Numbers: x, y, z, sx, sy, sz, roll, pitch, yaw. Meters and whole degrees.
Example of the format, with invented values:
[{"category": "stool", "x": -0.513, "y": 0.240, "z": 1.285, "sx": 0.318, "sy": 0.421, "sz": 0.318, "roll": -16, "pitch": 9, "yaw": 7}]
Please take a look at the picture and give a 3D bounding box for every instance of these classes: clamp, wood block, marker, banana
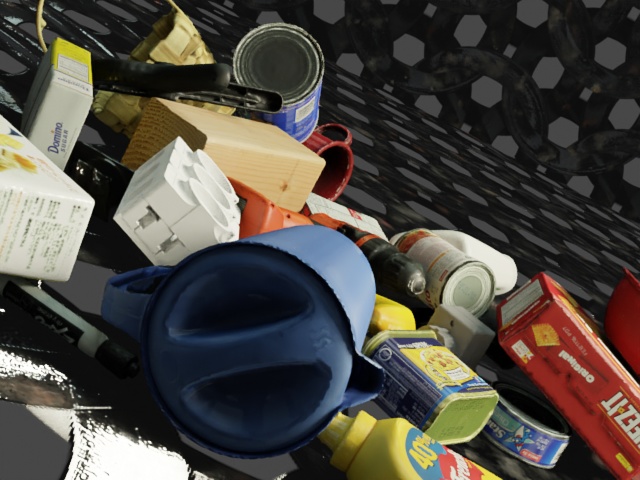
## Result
[{"category": "clamp", "x": -0.153, "y": -0.159, "z": 1.066, "sx": 0.210, "sy": 0.036, "sz": 0.164, "roll": 8, "pitch": -1, "yaw": 10}, {"category": "wood block", "x": -0.099, "y": -0.076, "z": 1.120, "sx": 0.090, "sy": 0.091, "sz": 0.205, "roll": 37, "pitch": 16, "yaw": 29}, {"category": "clamp", "x": 0.147, "y": 0.086, "z": 1.131, "sx": 0.120, "sy": 0.039, "sz": 0.171, "roll": 26, "pitch": 11, "yaw": 0}, {"category": "marker", "x": -0.167, "y": 0.054, "z": 0.697, "sx": 0.121, "sy": 0.020, "sz": 0.020, "roll": 32, "pitch": 15, "yaw": 14}, {"category": "banana", "x": 0.052, "y": 0.071, "z": 0.958, "sx": 0.069, "sy": 0.037, "sz": 0.198, "roll": 18, "pitch": 0, "yaw": -11}]

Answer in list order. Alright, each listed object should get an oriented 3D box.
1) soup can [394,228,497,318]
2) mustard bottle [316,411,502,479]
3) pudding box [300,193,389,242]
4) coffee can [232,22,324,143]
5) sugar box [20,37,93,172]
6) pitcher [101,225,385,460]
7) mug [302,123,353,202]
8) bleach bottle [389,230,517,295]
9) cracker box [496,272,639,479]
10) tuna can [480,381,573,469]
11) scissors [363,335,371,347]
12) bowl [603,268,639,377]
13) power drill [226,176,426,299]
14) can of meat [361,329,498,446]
[{"category": "soup can", "x": 0.123, "y": 0.036, "z": 1.080, "sx": 0.068, "sy": 0.068, "sz": 0.102, "roll": 19, "pitch": 9, "yaw": -33}, {"category": "mustard bottle", "x": 0.080, "y": 0.167, "z": 0.691, "sx": 0.192, "sy": 0.058, "sz": 0.096, "roll": 30, "pitch": 14, "yaw": 8}, {"category": "pudding box", "x": 0.022, "y": -0.011, "z": 1.226, "sx": 0.113, "sy": 0.039, "sz": 0.090, "roll": 21, "pitch": 18, "yaw": -18}, {"category": "coffee can", "x": -0.050, "y": -0.176, "z": 1.245, "sx": 0.103, "sy": 0.102, "sz": 0.140, "roll": 30, "pitch": -15, "yaw": 5}, {"category": "sugar box", "x": -0.248, "y": -0.123, "z": 1.001, "sx": 0.048, "sy": 0.093, "sz": 0.176, "roll": 20, "pitch": 17, "yaw": -22}, {"category": "pitcher", "x": -0.036, "y": 0.050, "z": 0.749, "sx": 0.149, "sy": 0.145, "sz": 0.242, "roll": 58, "pitch": 11, "yaw": -1}, {"category": "mug", "x": -0.011, "y": -0.105, "z": 1.348, "sx": 0.082, "sy": 0.117, "sz": 0.093, "roll": 33, "pitch": -19, "yaw": 34}, {"category": "bleach bottle", "x": 0.168, "y": 0.036, "z": 1.264, "sx": 0.103, "sy": 0.068, "sz": 0.250, "roll": -3, "pitch": -8, "yaw": 24}, {"category": "cracker box", "x": 0.245, "y": 0.119, "z": 1.008, "sx": 0.164, "sy": 0.072, "sz": 0.213, "roll": 49, "pitch": 9, "yaw": 2}, {"category": "tuna can", "x": 0.178, "y": 0.161, "z": 0.938, "sx": 0.086, "sy": 0.034, "sz": 0.086, "roll": 27, "pitch": 15, "yaw": -8}, {"category": "scissors", "x": 0.014, "y": 0.073, "z": 0.974, "sx": 0.096, "sy": 0.016, "sz": 0.202, "roll": 27, "pitch": 13, "yaw": -15}, {"category": "bowl", "x": 0.324, "y": 0.106, "z": 1.031, "sx": 0.162, "sy": 0.055, "sz": 0.162, "roll": 48, "pitch": 11, "yaw": -13}, {"category": "power drill", "x": -0.007, "y": 0.001, "z": 1.050, "sx": 0.187, "sy": 0.057, "sz": 0.185, "roll": 20, "pitch": 3, "yaw": -40}, {"category": "can of meat", "x": 0.086, "y": 0.120, "z": 0.866, "sx": 0.084, "sy": 0.057, "sz": 0.101, "roll": 41, "pitch": 19, "yaw": 32}]
